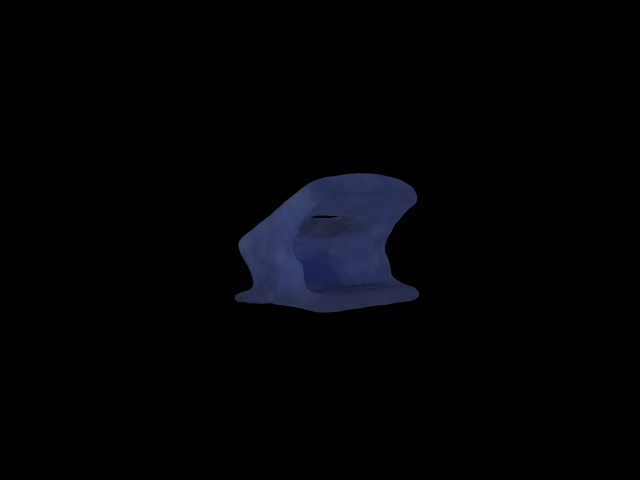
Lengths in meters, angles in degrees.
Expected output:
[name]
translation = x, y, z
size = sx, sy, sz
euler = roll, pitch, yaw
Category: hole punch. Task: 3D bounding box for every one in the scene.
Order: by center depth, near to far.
[hole punch]
translation = 0.004, 0.001, 0.400
size = 0.109, 0.091, 0.100
euler = -2, 3, -43
